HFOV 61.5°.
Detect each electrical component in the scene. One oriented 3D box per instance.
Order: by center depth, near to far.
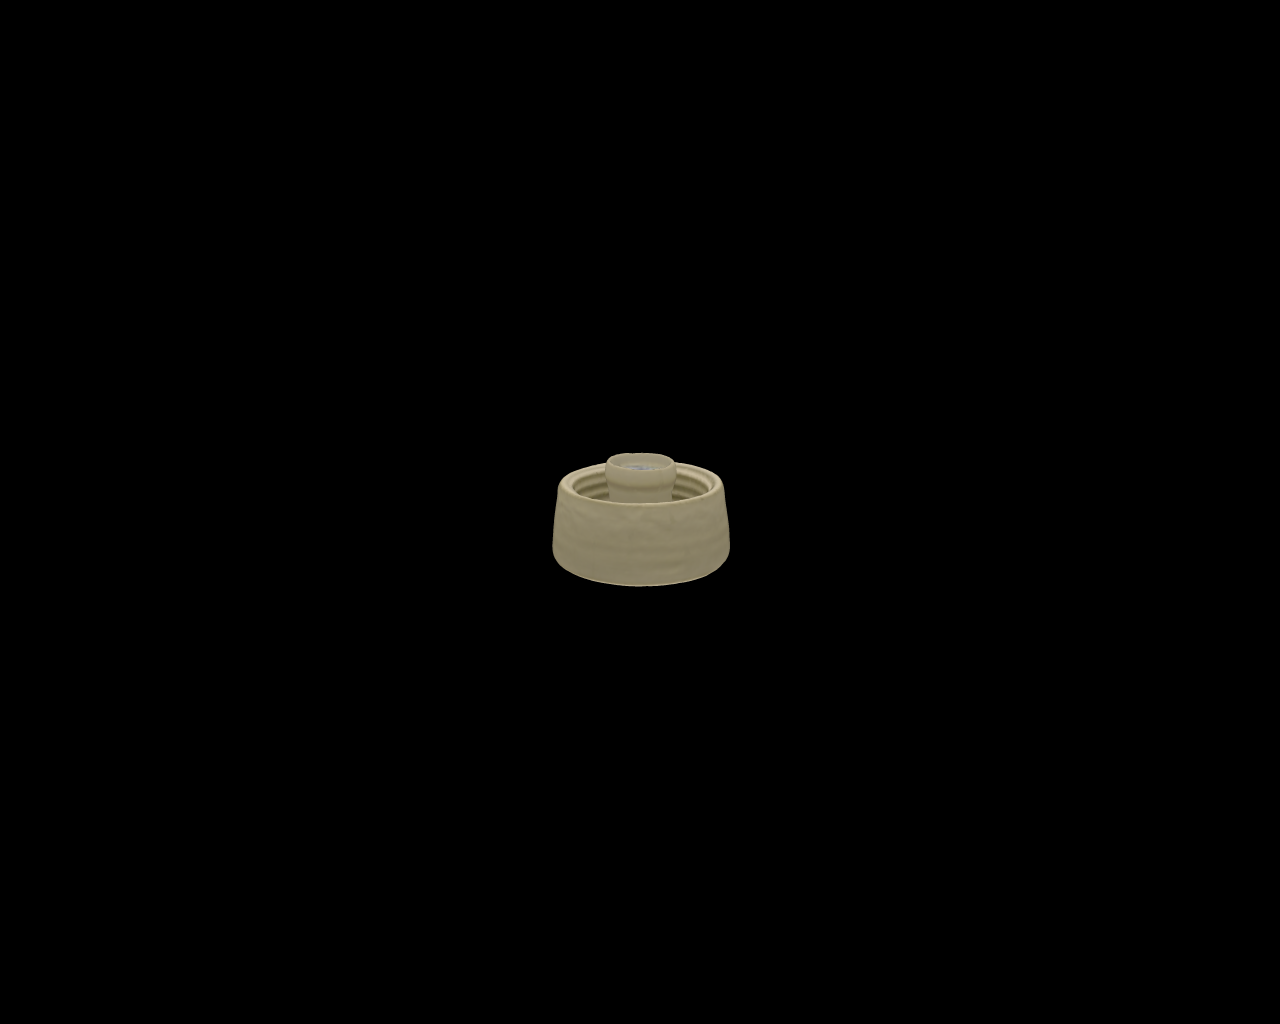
[{"bbox_3d":[0.001,-0.003,0.650,0.108,0.060,0.108,0,18,0],"label":"electrical component"}]
